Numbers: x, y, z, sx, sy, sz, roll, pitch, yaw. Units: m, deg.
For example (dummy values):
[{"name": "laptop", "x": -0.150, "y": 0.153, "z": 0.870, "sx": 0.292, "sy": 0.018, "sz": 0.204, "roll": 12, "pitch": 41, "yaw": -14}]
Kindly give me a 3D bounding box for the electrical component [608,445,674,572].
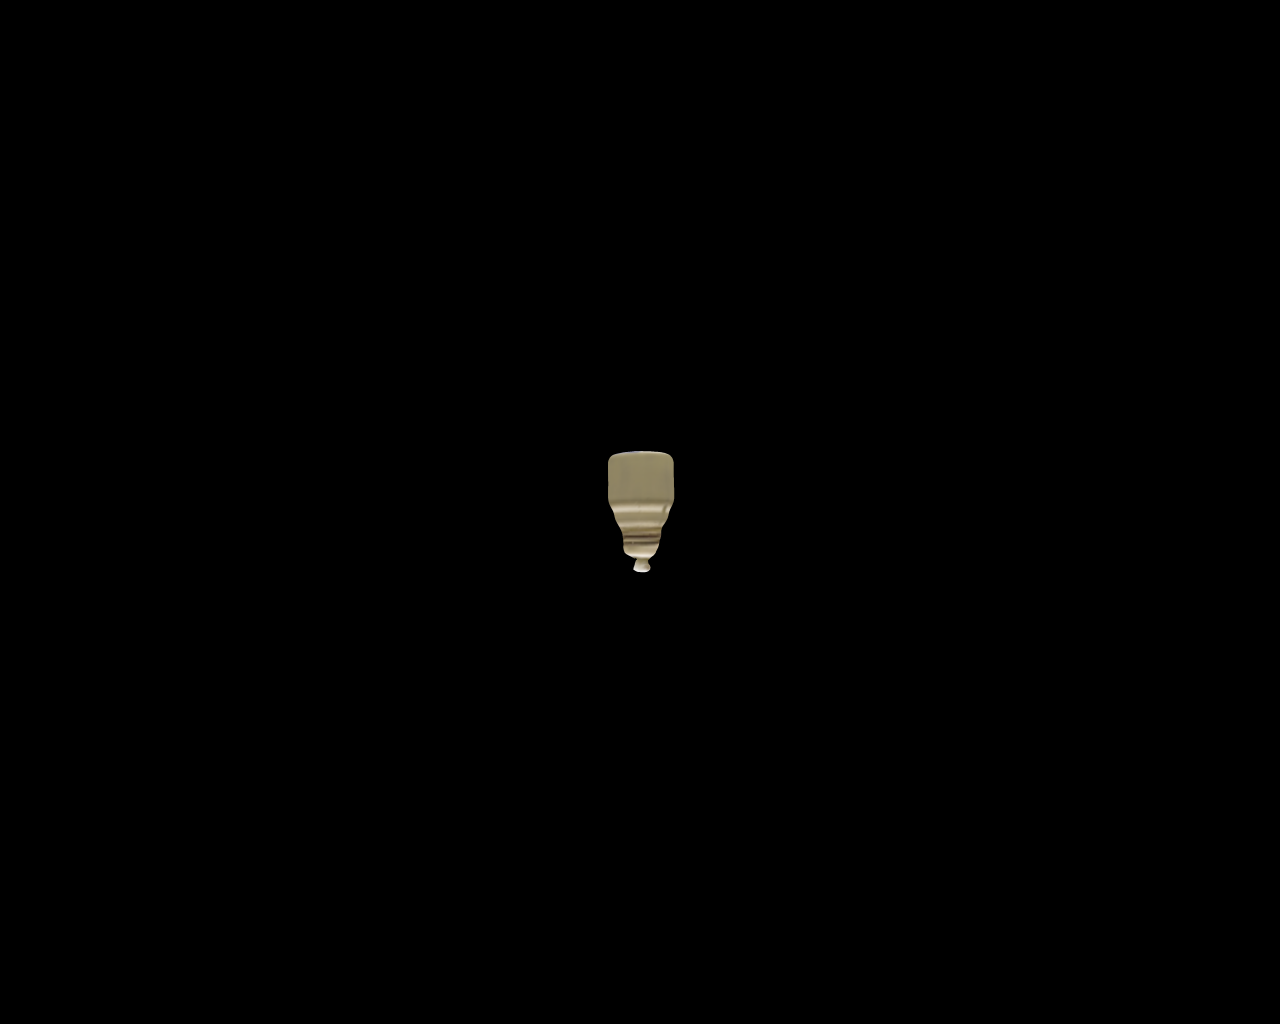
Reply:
[{"name": "electrical component", "x": 0.001, "y": -0.003, "z": 0.650, "sx": 0.040, "sy": 0.078, "sz": 0.040, "roll": 0, "pitch": -4, "yaw": 0}]
